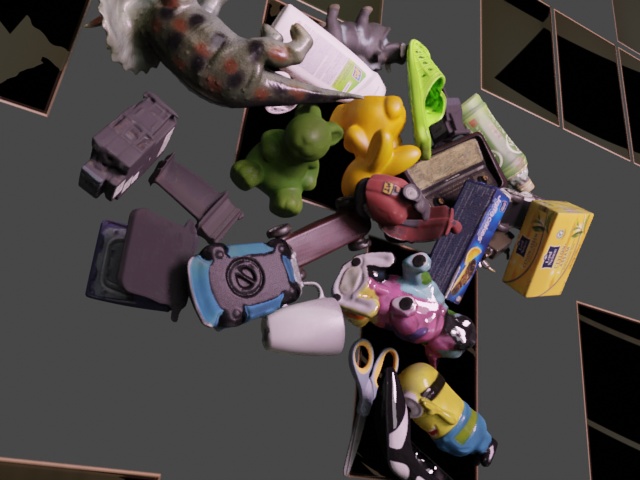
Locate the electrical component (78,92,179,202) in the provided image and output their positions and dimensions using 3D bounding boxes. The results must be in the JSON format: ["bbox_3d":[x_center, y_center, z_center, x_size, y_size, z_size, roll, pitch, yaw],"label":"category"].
[{"bbox_3d":[-0.254,-0.114,0.701,0.058,0.115,0.134,39,57,-9],"label":"electrical component"}]

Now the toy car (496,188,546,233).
[{"bbox_3d":[0.364,-0.055,1.005,0.201,0.073,0.056,0,28,-48],"label":"toy car"}]

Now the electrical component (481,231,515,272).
[{"bbox_3d":[0.318,0.012,1.006,0.078,0.045,0.102,38,51,23],"label":"electrical component"}]

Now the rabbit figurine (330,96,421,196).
[{"bbox_3d":[0.091,-0.143,0.891,0.122,0.162,0.173,22,81,-33],"label":"rabbit figurine"}]

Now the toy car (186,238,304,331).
[{"bbox_3d":[-0.109,0.057,0.723,0.161,0.103,0.109,-14,86,-34],"label":"toy car"}]

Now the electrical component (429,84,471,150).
[{"bbox_3d":[0.234,-0.243,1.033,0.048,0.075,0.119,-12,82,-32],"label":"electrical component"}]

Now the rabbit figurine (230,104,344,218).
[{"bbox_3d":[-0.027,-0.129,0.794,0.121,0.170,0.159,43,59,-9],"label":"rabbit figurine"}]

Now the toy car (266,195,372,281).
[{"bbox_3d":[-0.002,-0.003,0.833,0.202,0.053,0.089,-26,106,-31],"label":"toy car"}]

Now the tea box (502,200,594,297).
[{"bbox_3d":[0.415,0.016,0.985,0.098,0.068,0.169,-2,117,-28],"label":"tea box"}]

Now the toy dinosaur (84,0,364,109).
[{"bbox_3d":[-0.149,-0.260,0.753,0.405,0.131,0.192,37,87,2],"label":"toy dinosaur"}]

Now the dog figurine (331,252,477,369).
[{"bbox_3d":[0.137,0.120,0.841,0.219,0.192,0.108,54,46,-44],"label":"dog figurine"}]

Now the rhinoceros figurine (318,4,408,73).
[{"bbox_3d":[0.079,-0.366,0.995,0.190,0.073,0.112,-1,72,-28],"label":"rhinoceros figurine"}]

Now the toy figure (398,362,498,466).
[{"bbox_3d":[0.190,0.266,0.823,0.180,0.082,0.089,38,40,-3],"label":"toy figure"}]

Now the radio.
[{"bbox_3d":[0.234,-0.101,0.981,0.229,0.073,0.131,-26,85,-32],"label":"radio"}]

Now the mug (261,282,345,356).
[{"bbox_3d":[-0.029,0.114,0.761,0.107,0.081,0.109,-4,80,-21],"label":"mug"}]

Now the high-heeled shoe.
[{"bbox_3d":[0.155,0.299,0.766,0.145,0.086,0.248,-3,98,-8],"label":"high-heeled shoe"}]

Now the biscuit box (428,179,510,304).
[{"bbox_3d":[0.239,0.002,0.894,0.059,0.063,0.202,24,92,-48],"label":"biscuit box"}]

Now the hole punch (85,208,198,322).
[{"bbox_3d":[-0.228,0.031,0.692,0.115,0.092,0.142,32,52,-49],"label":"hole punch"}]

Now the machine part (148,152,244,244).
[{"bbox_3d":[-0.180,-0.059,0.767,0.139,0.039,0.084,44,63,-9],"label":"machine part"}]

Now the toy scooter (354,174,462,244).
[{"bbox_3d":[0.142,-0.041,0.836,0.183,0.135,0.075,42,60,-50],"label":"toy scooter"}]
